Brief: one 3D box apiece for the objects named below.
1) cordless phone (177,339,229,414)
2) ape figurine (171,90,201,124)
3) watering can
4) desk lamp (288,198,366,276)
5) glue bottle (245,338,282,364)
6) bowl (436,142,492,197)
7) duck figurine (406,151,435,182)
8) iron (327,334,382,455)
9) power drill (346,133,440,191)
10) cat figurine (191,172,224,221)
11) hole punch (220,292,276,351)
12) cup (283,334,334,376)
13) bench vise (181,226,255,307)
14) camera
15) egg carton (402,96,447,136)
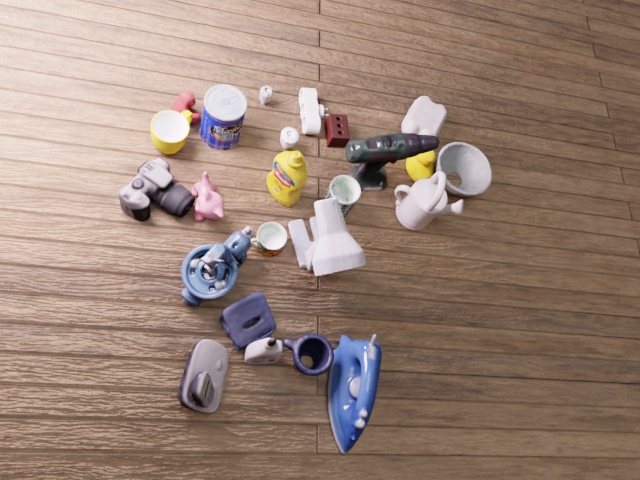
[{"bbox_3d":[-0.231,0.270,1.165,0.094,0.185,0.147,12,65,-11],"label":"cordless phone"},{"bbox_3d":[-0.335,-0.338,1.439,0.076,0.092,0.078,-6,70,-19],"label":"ape figurine"},{"bbox_3d":[0.283,-0.107,1.470,0.173,0.194,0.101,-1,68,-17],"label":"watering can"},{"bbox_3d":[0.012,0.005,1.332,0.118,0.213,0.203,-12,72,-20],"label":"desk lamp"},{"bbox_3d":[-0.113,0.232,1.223,0.078,0.173,0.037,3,67,-15],"label":"glue bottle"},{"bbox_3d":[0.390,-0.185,1.602,0.168,0.074,0.167,6,67,-14],"label":"bowl"},{"bbox_3d":[0.287,-0.213,1.576,0.078,0.086,0.104,-3,69,-18],"label":"duck figurine"},{"bbox_3d":[0.087,0.334,1.258,0.119,0.141,0.258,13,65,-11],"label":"iron"},{"bbox_3d":[0.165,-0.206,1.468,0.230,0.208,0.075,-4,69,-18],"label":"power drill"},{"bbox_3d":[-0.262,-0.098,1.346,0.067,0.117,0.128,-5,70,-18],"label":"cat figurine"},{"bbox_3d":[-0.156,0.181,1.277,0.109,0.091,0.101,-27,78,-24],"label":"hole punch"},{"bbox_3d":[-0.036,0.259,1.279,0.118,0.095,0.092,25,63,-5],"label":"cup"},{"bbox_3d":[-0.223,0.032,1.247,0.121,0.219,0.207,24,63,-5],"label":"bench vise"},{"bbox_3d":[-0.369,-0.106,1.327,0.137,0.100,0.143,36,63,0],"label":"camera"},{"bbox_3d":[0.298,-0.342,1.642,0.107,0.069,0.150,30,63,-3],"label":"egg carton"}]
